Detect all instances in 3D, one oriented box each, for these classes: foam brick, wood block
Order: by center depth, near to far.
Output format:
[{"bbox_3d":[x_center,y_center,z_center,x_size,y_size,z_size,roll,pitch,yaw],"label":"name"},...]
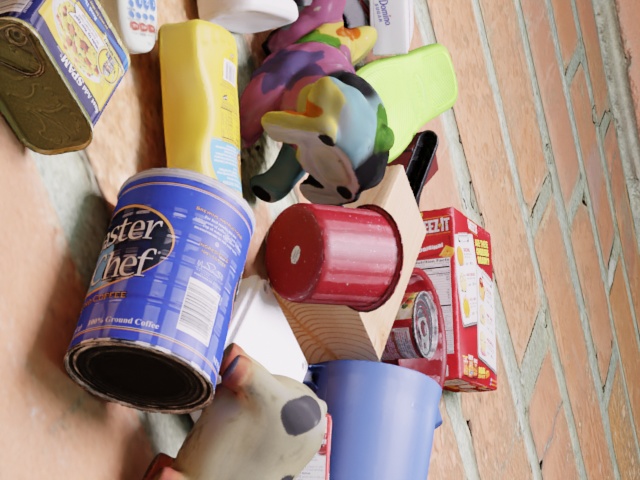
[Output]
[{"bbox_3d":[0.031,0.022,1.059,0.091,0.090,0.206,67,30,-30],"label":"wood block"},{"bbox_3d":[0.105,-0.094,1.290,0.078,0.053,0.051,-44,123,-58],"label":"foam brick"}]

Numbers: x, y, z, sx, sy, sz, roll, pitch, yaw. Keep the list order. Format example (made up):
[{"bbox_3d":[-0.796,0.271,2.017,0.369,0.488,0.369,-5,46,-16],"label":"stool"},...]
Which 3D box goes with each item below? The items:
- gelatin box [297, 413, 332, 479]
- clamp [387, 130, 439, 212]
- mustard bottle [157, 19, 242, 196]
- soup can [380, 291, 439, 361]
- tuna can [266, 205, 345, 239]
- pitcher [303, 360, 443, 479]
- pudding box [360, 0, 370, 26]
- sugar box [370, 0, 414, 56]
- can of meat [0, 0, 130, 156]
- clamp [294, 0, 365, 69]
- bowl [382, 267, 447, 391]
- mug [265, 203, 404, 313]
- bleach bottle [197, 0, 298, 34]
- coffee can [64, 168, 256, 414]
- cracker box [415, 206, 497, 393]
[{"bbox_3d":[-0.028,0.192,0.906,0.030,0.073,0.089,83,9,-69],"label":"gelatin box"},{"bbox_3d":[0.095,-0.040,1.204,0.120,0.039,0.171,-39,145,-38],"label":"clamp"},{"bbox_3d":[-0.093,-0.071,0.853,0.096,0.058,0.191,23,62,-79],"label":"mustard bottle"},{"bbox_3d":[0.062,0.090,1.091,0.068,0.102,0.068,26,60,-61],"label":"soup can"},{"bbox_3d":[-0.006,0.001,0.988,0.033,0.086,0.086,66,30,-30],"label":"tuna can"},{"bbox_3d":[0.024,0.235,0.967,0.145,0.149,0.242,68,28,-62],"label":"pitcher"},{"bbox_3d":[0.022,-0.275,1.175,0.090,0.039,0.113,30,55,-60],"label":"pudding box"},{"bbox_3d":[0.082,-0.267,1.231,0.176,0.048,0.093,-58,146,-73],"label":"sugar box"},{"bbox_3d":[-0.175,-0.121,0.696,0.084,0.058,0.102,-73,147,-44],"label":"can of meat"},{"bbox_3d":[-0.007,-0.245,1.071,0.164,0.036,0.210,-19,117,-32],"label":"clamp"},{"bbox_3d":[0.092,0.113,1.205,0.162,0.055,0.162,26,60,-61],"label":"bowl"},{"bbox_3d":[0.001,0.013,0.891,0.081,0.117,0.093,5,83,-39],"label":"mug"},{"bbox_3d":[-0.082,-0.315,0.938,0.102,0.068,0.251,-7,88,-66],"label":"bleach bottle"},{"bbox_3d":[-0.108,0.036,0.742,0.102,0.103,0.140,54,38,-46],"label":"coffee can"},{"bbox_3d":[0.169,0.081,1.360,0.164,0.072,0.213,26,60,-62],"label":"cracker box"}]
